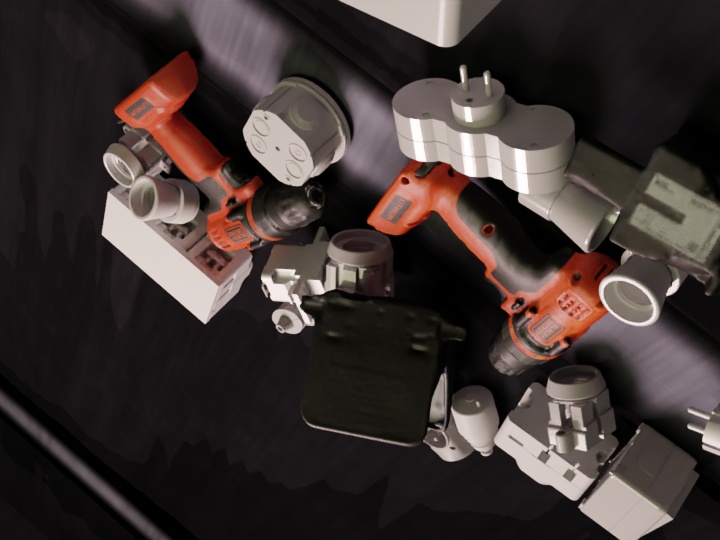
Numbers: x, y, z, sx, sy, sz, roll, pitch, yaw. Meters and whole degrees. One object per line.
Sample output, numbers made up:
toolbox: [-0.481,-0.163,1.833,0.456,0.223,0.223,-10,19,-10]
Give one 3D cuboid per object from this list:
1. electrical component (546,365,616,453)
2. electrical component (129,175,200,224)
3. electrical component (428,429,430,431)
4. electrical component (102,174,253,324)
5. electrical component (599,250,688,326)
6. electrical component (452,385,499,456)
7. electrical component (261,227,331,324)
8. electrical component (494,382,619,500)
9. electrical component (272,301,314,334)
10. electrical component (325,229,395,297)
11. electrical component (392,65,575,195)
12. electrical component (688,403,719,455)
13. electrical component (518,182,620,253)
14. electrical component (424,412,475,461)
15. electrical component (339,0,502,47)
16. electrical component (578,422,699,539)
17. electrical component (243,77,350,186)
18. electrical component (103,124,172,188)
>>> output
electrical component: [0.179,0.110,0.879,0.048,0.066,0.055,4,111,45]
electrical component: [-0.191,-0.068,1.053,0.045,0.055,0.045,-2,87,40]
electrical component: [0.032,0.092,0.979,0.108,0.108,0.060,28,139,24]
electrical component: [-0.190,-0.029,1.124,0.150,0.061,0.089,40,148,6]
electrical component: [0.197,0.005,0.738,0.045,0.055,0.045,29,145,23]
electrical component: [0.111,0.144,1.009,0.040,0.040,0.078,14,137,38]
electrical component: [-0.052,0.004,0.982,0.064,0.081,0.042,2,140,23]
electrical component: [0.170,0.152,0.944,0.089,0.050,0.055,35,147,13]
electrical component: [-0.051,0.030,1.019,0.043,0.081,0.043,29,145,23]
electrical component: [0.000,0.000,0.941,0.058,0.078,0.057,11,117,20]
electrical component: [0.083,-0.107,0.738,0.138,0.052,0.073,21,142,32]
electrical component: [0.278,0.121,0.791,0.077,0.047,0.065,20,141,34]
electrical component: [0.144,-0.047,0.752,0.065,0.044,0.044,35,147,22]
electrical component: [0.068,0.143,1.053,0.079,0.044,0.077,-2,126,49]
electrical component: [0.032,-0.198,0.666,0.113,0.078,0.057,30,148,21]
electrical component: [0.233,0.185,0.901,0.061,0.061,0.096,36,147,13]
electrical component: [-0.052,-0.113,0.884,0.080,0.051,0.080,29,145,23]
electrical component: [-0.220,-0.114,1.065,0.066,0.055,0.048,40,148,7]
